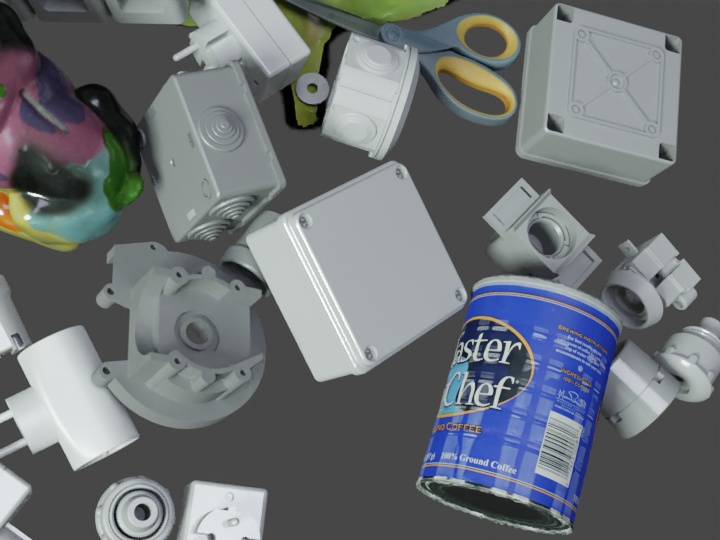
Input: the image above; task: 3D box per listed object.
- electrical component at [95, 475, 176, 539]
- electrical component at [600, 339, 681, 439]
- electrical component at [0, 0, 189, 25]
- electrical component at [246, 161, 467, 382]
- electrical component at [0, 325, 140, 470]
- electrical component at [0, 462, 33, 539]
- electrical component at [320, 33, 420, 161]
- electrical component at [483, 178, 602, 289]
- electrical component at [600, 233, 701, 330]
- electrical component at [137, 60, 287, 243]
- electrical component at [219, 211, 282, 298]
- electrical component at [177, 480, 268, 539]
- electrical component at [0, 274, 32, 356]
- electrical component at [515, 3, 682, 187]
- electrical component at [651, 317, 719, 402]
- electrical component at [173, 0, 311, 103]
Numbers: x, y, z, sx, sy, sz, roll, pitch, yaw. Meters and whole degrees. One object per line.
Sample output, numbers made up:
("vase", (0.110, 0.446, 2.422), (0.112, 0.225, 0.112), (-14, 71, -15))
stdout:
("electrical component", (-0.131, 0.144, 0.635), (0.048, 0.062, 0.048), (4, 74, -15))
("electrical component", (0.186, 0.081, 0.750), (0.047, 0.055, 0.055), (44, 68, 3))
("electrical component", (-0.186, -0.210, 0.693), (0.150, 0.061, 0.089), (2, 74, 2))
("electrical component", (0.000, 0.000, 0.693), (0.109, 0.056, 0.108), (-30, 96, -40))
("electrical component", (-0.185, 0.085, 0.645), (0.079, 0.044, 0.077), (-26, 84, -21))
("electrical component", (-0.214, 0.160, 0.615), (0.076, 0.047, 0.083), (37, 69, -4))
("electrical component", (0.007, -0.120, 0.739), (0.051, 0.080, 0.080), (17, 71, -7))
("electrical component", (0.123, -0.018, 0.753), (0.081, 0.064, 0.042), (46, 69, 0))
("electrical component", (0.207, 0.011, 0.780), (0.055, 0.048, 0.066), (-39, 89, -29))
("electrical component", (-0.099, -0.073, 0.685), (0.048, 0.100, 0.099), (-16, 80, -33))
("electrical component", (-0.065, -0.011, 0.710), (0.040, 0.040, 0.046), (36, 63, -5))
("electrical component", (-0.081, 0.160, 0.637), (0.047, 0.077, 0.065), (10, 73, -14))
("electrical component", (-0.225, 0.032, 0.651), (0.040, 0.040, 0.046), (-27, 91, -21))
("electrical component", (0.178, -0.129, 0.803), (0.109, 0.056, 0.108), (12, 72, -13))
("electrical component", (0.242, 0.061, 0.777), (0.048, 0.048, 0.062), (43, 62, -2))
("electrical component", (-0.091, -0.154, 0.736), (0.076, 0.047, 0.083), (-36, 87, -21))
